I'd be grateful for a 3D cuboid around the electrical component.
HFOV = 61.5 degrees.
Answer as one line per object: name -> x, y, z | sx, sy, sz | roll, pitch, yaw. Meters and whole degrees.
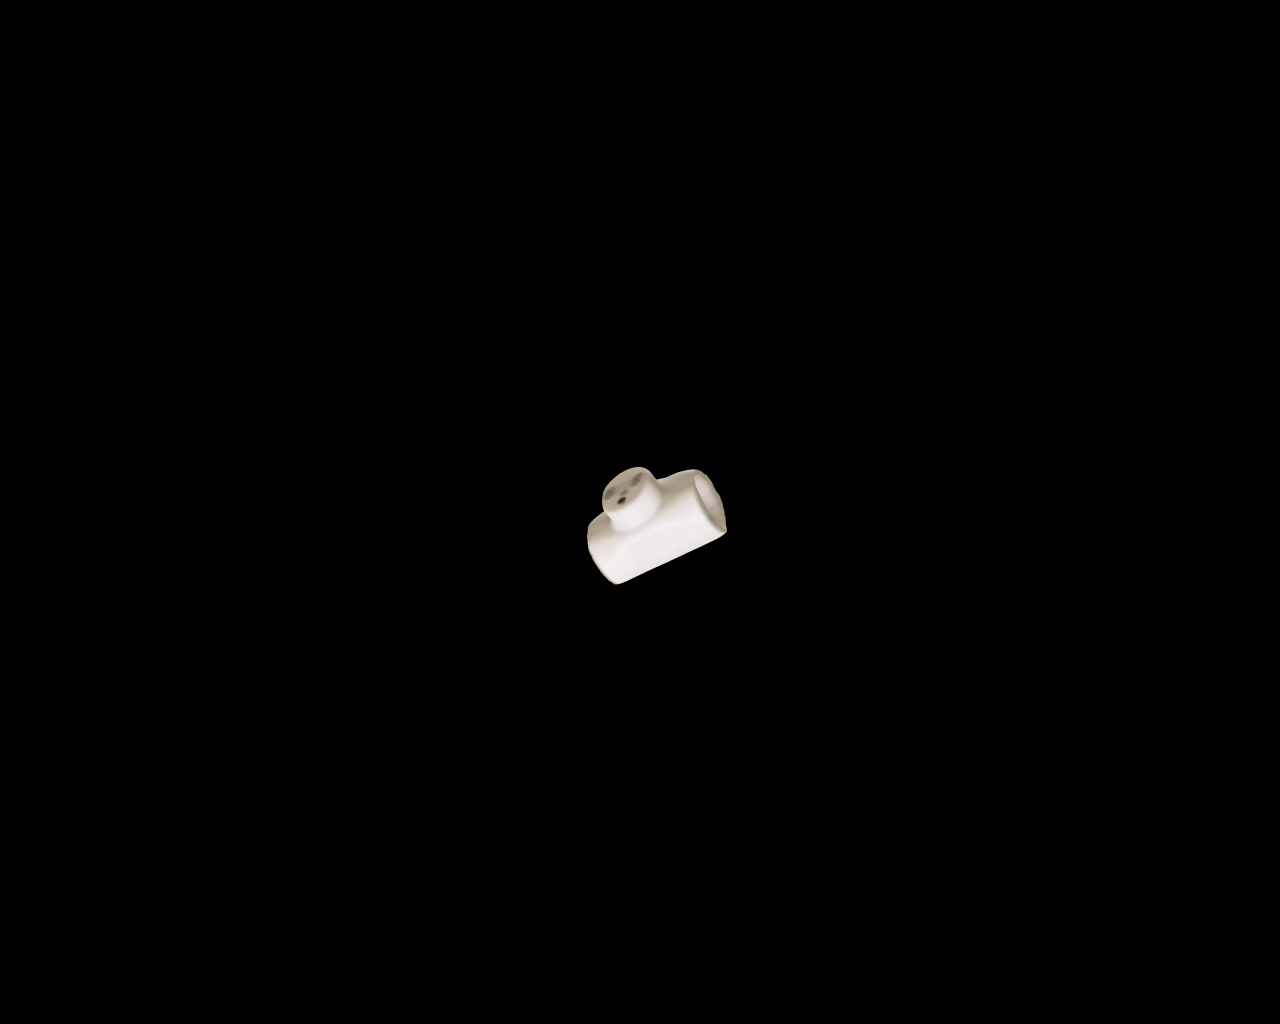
electrical component -> 0.001, -0.003, 0.650 | 0.077, 0.079, 0.044 | -27, 33, 19
